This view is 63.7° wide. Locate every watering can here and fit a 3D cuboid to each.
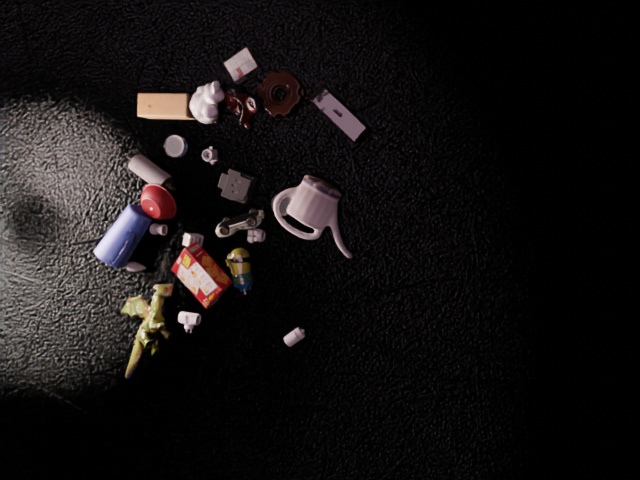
[{"bbox_3d":[0.006,-0.094,1.861,0.347,0.105,0.223,28,98,-3],"label":"watering can"}]

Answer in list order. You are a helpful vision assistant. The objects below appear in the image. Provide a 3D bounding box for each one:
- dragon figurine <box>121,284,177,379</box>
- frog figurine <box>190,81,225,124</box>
[{"bbox_3d":[-0.716,0.340,2.078,0.407,0.121,0.246,-46,65,10],"label":"dragon figurine"},{"bbox_3d":[-0.414,-0.510,1.900,0.123,0.157,0.139,-6,77,-21],"label":"frog figurine"}]
